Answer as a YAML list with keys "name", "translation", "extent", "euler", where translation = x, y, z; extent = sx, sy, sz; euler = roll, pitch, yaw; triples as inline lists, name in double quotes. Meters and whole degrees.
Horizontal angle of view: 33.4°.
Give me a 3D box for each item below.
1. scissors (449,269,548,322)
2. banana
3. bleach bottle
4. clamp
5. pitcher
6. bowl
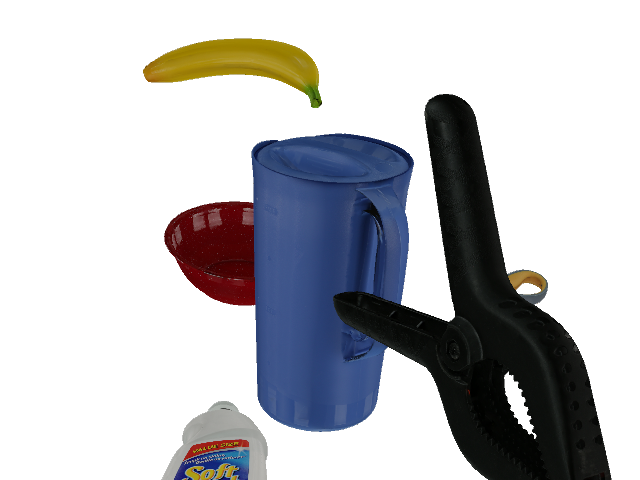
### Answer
- name: "scissors"
  translation: [0.153, 0.049, 1.069]
  extent: [0.201, 0.016, 0.096]
  euler: [-11, 37, -44]
- name: "banana"
  translation: [-0.081, -0.177, 1.079]
  extent: [0.198, 0.037, 0.069]
  euler: [10, 44, 20]
- name: "bleach bottle"
  translation: [-0.095, 0.212, 0.877]
  extent: [0.102, 0.068, 0.251]
  euler: [-2, 24, -1]
- name: "clamp"
  translation: [0.080, 0.041, 0.526]
  extent: [0.036, 0.165, 0.210]
  euler: [-8, 44, -30]
- name: "pitcher"
  translation: [0.008, 0.040, 0.904]
  extent: [0.145, 0.243, 0.149]
  euler: [8, 23, 13]
- name: "bowl"
  translation: [-0.080, 0.020, 1.099]
  extent: [0.162, 0.055, 0.162]
  euler: [5, 30, -3]
